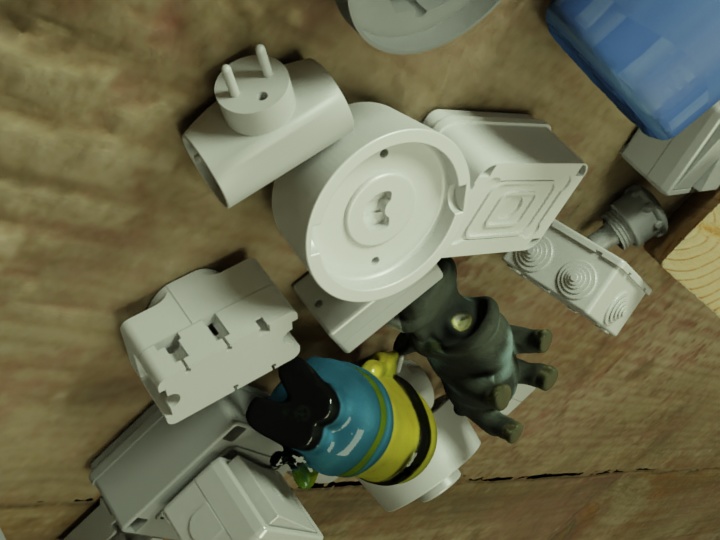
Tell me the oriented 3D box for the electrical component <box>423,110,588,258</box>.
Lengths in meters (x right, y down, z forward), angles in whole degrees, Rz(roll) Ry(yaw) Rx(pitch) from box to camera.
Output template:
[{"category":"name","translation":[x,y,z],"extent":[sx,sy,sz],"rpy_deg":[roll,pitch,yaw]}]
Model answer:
[{"category":"electrical component","translation":[0.080,-0.057,0.690],"extent":[0.113,0.057,0.078],"rpy_deg":[-6,136,-44]}]

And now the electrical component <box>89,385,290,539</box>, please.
[{"category":"electrical component","translation":[-0.107,0.129,0.733],"extent":[0.109,0.056,0.109],"rpy_deg":[-43,150,6]}]

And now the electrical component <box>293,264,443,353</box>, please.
[{"category":"electrical component","translation":[0.000,0.000,0.688],"extent":[0.083,0.047,0.075],"rpy_deg":[-39,150,-1]}]

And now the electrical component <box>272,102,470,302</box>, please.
[{"category":"electrical component","translation":[0.001,-0.043,0.611],"extent":[0.108,0.060,0.108],"rpy_deg":[-20,131,-25]}]

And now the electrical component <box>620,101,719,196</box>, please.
[{"category":"electrical component","translation":[0.258,-0.107,0.816],"extent":[0.062,0.061,0.096],"rpy_deg":[-9,139,-41]}]

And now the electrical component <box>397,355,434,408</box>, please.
[{"category":"electrical component","translation":[0.018,0.094,0.838],"extent":[0.077,0.044,0.079],"rpy_deg":[-22,146,-27]}]

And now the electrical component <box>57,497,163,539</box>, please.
[{"category":"electrical component","translation":[-0.171,0.200,0.752],"extent":[0.081,0.063,0.042],"rpy_deg":[-43,149,7]}]

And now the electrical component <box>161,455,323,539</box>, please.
[{"category":"electrical component","translation":[-0.069,0.164,0.700],"extent":[0.061,0.061,0.096],"rpy_deg":[-44,150,7]}]

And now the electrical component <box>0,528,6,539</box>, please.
[{"category":"electrical component","translation":[-0.231,0.142,0.564],"extent":[0.060,0.105,0.186],"rpy_deg":[-29,148,-18]}]

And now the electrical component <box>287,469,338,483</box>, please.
[{"category":"electrical component","translation":[-0.043,0.145,0.843],"extent":[0.040,0.040,0.078],"rpy_deg":[-47,149,12]}]

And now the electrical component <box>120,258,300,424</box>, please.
[{"category":"electrical component","translation":[-0.089,0.038,0.631],"extent":[0.089,0.055,0.050],"rpy_deg":[-28,148,-20]}]

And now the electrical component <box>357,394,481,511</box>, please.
[{"category":"electrical component","translation":[0.051,0.158,0.902],"extent":[0.108,0.060,0.108],"rpy_deg":[-36,178,-2]}]

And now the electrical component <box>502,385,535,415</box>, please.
[{"category":"electrical component","translation":[0.104,0.108,0.949],"extent":[0.076,0.047,0.066],"rpy_deg":[-46,150,11]}]

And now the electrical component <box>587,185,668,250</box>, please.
[{"category":"electrical component","translation":[0.218,-0.037,0.885],"extent":[0.062,0.048,0.048],"rpy_deg":[-33,150,3]}]

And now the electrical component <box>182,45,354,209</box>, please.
[{"category":"electrical component","translation":[-0.049,-0.079,0.531],"extent":[0.077,0.043,0.079],"rpy_deg":[-33,149,-11]}]

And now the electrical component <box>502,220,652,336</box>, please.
[{"category":"electrical component","translation":[0.166,0.003,0.828],"extent":[0.048,0.100,0.100],"rpy_deg":[-56,148,3]}]
